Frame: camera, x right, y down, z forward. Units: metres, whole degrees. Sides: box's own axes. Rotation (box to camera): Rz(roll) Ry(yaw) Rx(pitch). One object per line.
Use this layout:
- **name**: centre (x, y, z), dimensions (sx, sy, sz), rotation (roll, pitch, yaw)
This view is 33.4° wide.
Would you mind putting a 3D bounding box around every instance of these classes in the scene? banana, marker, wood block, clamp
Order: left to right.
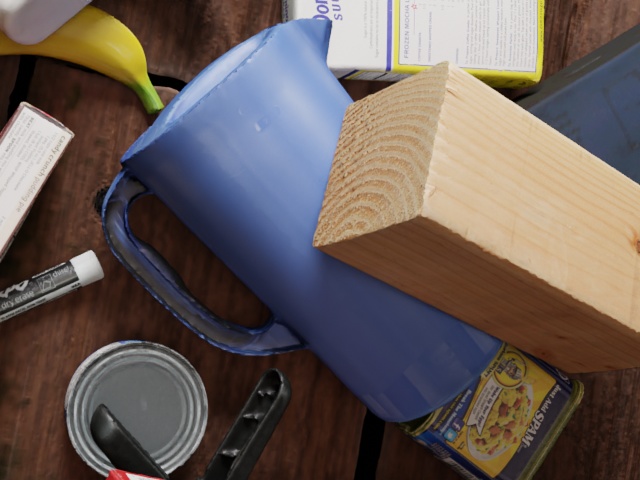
- **banana**: centre (-0.190, -0.115, 0.639), dimensions (0.197, 0.037, 0.069), rotation (0, 87, -18)
- **marker**: centre (-0.190, 0.039, 0.646), dimensions (0.121, 0.020, 0.020), rotation (-25, 96, -16)
- **clamp**: centre (-0.066, 0.154, 0.645), dimensions (0.120, 0.039, 0.171), rotation (-14, 120, -16)
- **wood block**: centre (0.110, -0.003, 0.598), dimensions (0.205, 0.090, 0.091), rotation (27, 65, -29)

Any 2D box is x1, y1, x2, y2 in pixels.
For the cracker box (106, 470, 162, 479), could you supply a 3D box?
- **cracker box**: centre (-0.078, 0.249, 0.592), dimensions (0.164, 0.072, 0.214), rotation (22, 95, -33)

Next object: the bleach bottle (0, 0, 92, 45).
- **bleach bottle**: centre (-0.216, -0.236, 0.604), dimensions (0.102, 0.068, 0.251), rotation (-42, 86, -4)

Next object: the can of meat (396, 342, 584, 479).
- **can of meat**: centre (0.113, 0.113, 0.721), dimensions (0.084, 0.057, 0.102), rotation (38, 78, -12)

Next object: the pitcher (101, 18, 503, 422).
- **pitcher**: centre (-0.004, 0.001, 0.654), dimensions (0.242, 0.149, 0.144), rotation (50, 41, -14)

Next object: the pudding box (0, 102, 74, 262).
- **pudding box**: centre (-0.187, -0.020, 0.611), dimensions (0.039, 0.090, 0.113), rotation (30, 81, -15)

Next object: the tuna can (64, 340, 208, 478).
- **tuna can**: centre (-0.114, 0.105, 0.660), dimensions (0.086, 0.034, 0.086), rotation (0, 89, -17)

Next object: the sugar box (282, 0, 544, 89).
- **sugar box**: centre (0.063, -0.153, 0.717), dimensions (0.176, 0.048, 0.093), rotation (2, 88, -14)
